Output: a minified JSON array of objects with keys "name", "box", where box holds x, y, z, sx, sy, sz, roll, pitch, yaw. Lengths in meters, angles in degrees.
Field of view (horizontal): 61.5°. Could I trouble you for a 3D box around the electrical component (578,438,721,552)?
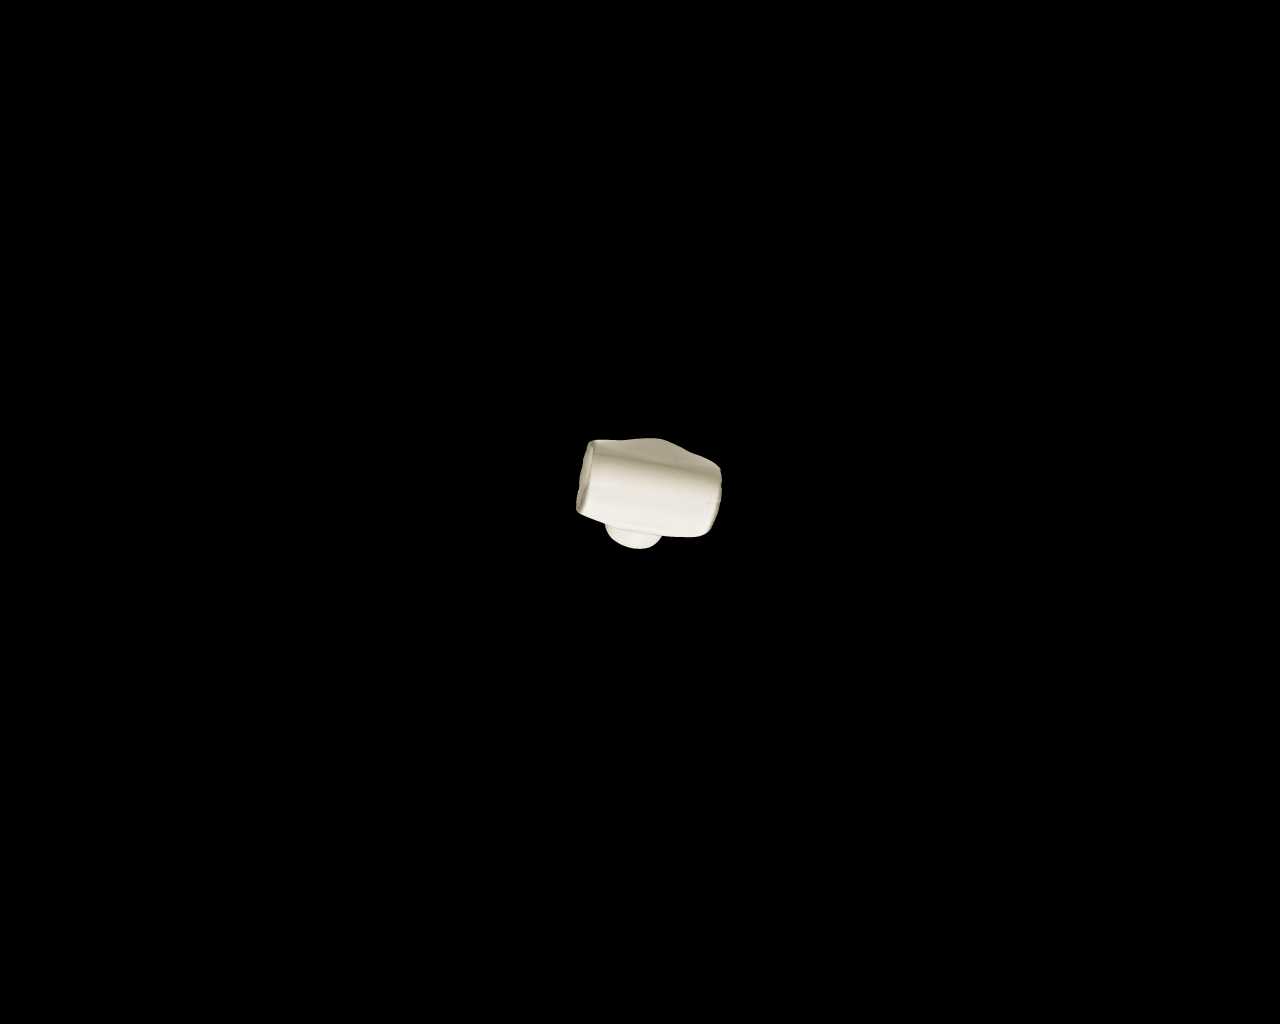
[{"name":"electrical component","box":[0.001,-0.003,0.650,0.077,0.043,0.079,10,-43,-11]}]
